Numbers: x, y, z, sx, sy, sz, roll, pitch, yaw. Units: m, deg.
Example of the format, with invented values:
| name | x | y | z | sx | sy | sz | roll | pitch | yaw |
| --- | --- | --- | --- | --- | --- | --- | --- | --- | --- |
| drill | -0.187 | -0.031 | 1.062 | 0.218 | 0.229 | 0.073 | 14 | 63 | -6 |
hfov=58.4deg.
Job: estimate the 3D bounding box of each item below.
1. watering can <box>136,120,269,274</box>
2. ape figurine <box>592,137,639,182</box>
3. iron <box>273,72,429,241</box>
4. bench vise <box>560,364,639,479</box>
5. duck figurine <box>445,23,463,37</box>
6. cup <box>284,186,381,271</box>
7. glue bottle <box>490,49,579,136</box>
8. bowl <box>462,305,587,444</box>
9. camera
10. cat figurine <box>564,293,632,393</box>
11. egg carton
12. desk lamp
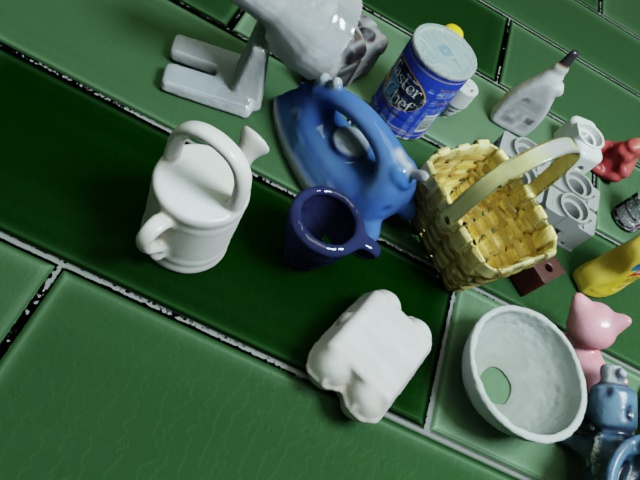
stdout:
| name | x | y | z | sx | sy | sz | roll | pitch | yaw |
| --- | --- | --- | --- | --- | --- | --- | --- | --- | --- |
| watering can | -0.121 | -0.056 | 0.594 | 0.101 | 0.193 | 0.173 | 22 | 55 | -11 |
| ape figurine | 0.524 | -0.147 | 1.001 | 0.076 | 0.092 | 0.077 | -2 | 63 | -25 |
| iron | 0.034 | -0.130 | 0.739 | 0.119 | 0.141 | 0.258 | -30 | 77 | -34 |
| bench vise | 0.354 | 0.235 | 0.626 | 0.122 | 0.219 | 0.207 | -7 | 65 | -27 |
| duck figurine | 0.203 | -0.319 | 0.958 | 0.077 | 0.086 | 0.105 | 36 | 54 | -1 |
| cup | 0.006 | 0.002 | 0.680 | 0.118 | 0.095 | 0.092 | 28 | 54 | -7 |
| glue bottle | 0.356 | -0.243 | 0.930 | 0.078 | 0.173 | 0.037 | 26 | 55 | -8 |
| bowl | 0.234 | 0.169 | 0.699 | 0.168 | 0.074 | 0.167 | 11 | 58 | -18 |
| camera | 0.013 | -0.308 | 0.857 | 0.137 | 0.100 | 0.143 | 48 | 55 | 7 |
| cat figurine | 0.355 | 0.137 | 0.745 | 0.067 | 0.117 | 0.127 | -1 | 63 | -24 |
| egg carton | 0.057 | 0.127 | 0.647 | 0.107 | 0.069 | 0.150 | 43 | 54 | 4 |
| desk lamp | -0.077 | -0.256 | 0.717 | 0.204 | 0.213 | 0.118 | 14 | 57 | -16 |
